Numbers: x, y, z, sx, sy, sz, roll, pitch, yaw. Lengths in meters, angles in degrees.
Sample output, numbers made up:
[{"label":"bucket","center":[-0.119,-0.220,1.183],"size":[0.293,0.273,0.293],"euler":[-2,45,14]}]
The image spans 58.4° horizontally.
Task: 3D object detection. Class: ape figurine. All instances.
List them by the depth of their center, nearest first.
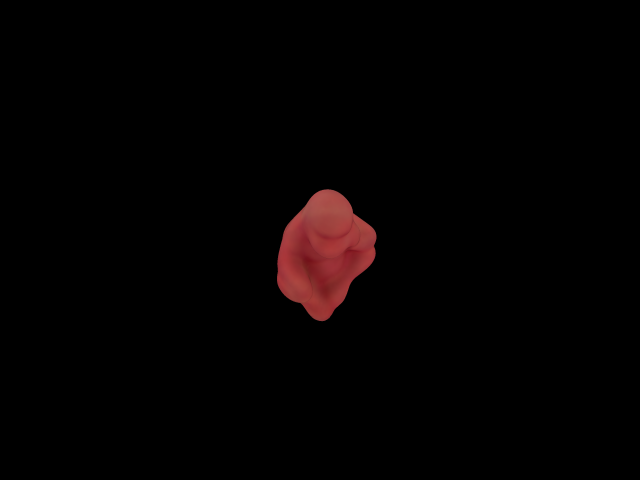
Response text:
[{"label":"ape figurine","center":[0.004,0.001,0.400],"size":[0.078,0.092,0.076],"euler":[-15,58,-9]}]
